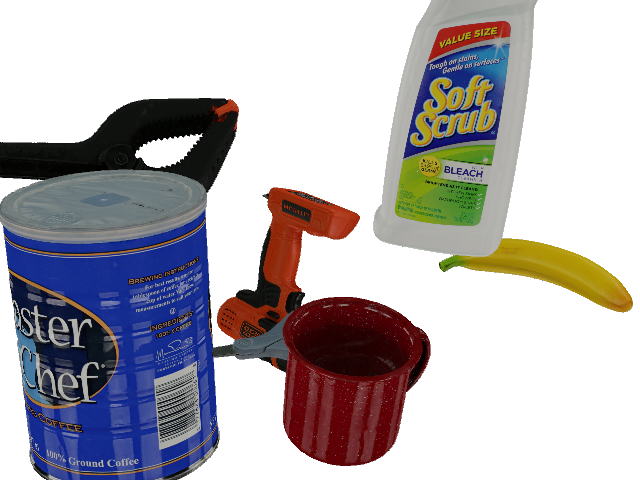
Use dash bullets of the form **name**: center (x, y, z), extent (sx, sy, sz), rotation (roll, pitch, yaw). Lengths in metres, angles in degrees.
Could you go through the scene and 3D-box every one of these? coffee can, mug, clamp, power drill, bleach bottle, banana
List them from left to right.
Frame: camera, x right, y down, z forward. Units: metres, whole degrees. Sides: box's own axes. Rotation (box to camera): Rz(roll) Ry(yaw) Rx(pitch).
- **coffee can**: center (-0.107, 0.044, 0.556), extent (0.103, 0.140, 0.103), rotation (-1, 19, 0)
- **clamp**: center (-0.141, -0.038, 0.759), extent (0.209, 0.165, 0.036), rotation (-25, -24, -22)
- **power drill**: center (-0.022, 0.048, 1.147), extent (0.185, 0.188, 0.057), rotation (24, 10, 37)
- **mug**: center (0.027, 0.094, 0.731), extent (0.117, 0.081, 0.093), rotation (-18, 39, -34)
- **bleach bottle**: center (0.098, -0.116, 0.769), extent (0.103, 0.251, 0.068), rotation (9, 26, 13)
- **banana**: center (0.224, 0.032, 1.085), extent (0.198, 0.037, 0.069), rotation (11, 47, 27)

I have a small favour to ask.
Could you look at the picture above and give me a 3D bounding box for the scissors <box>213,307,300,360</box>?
- **scissors**: center (-0.058, 0.086, 0.952), extent (0.202, 0.016, 0.096), rotation (1, 28, 3)
